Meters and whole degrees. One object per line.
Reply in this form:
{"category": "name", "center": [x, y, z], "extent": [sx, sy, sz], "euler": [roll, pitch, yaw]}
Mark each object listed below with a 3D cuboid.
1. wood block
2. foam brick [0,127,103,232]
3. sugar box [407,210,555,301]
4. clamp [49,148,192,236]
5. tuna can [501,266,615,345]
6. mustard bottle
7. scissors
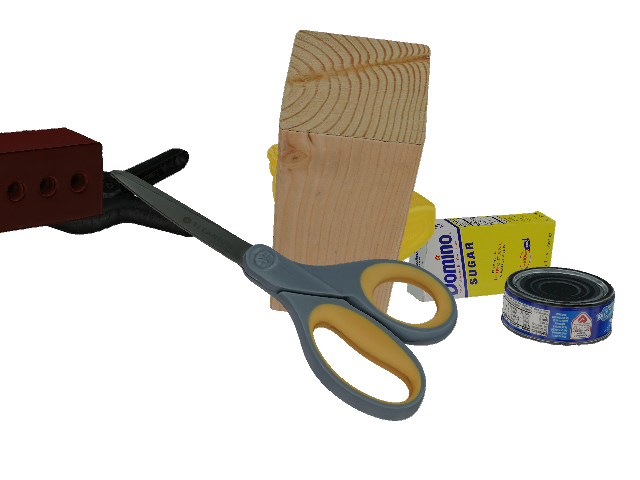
{"category": "wood block", "center": [0.016, -0.037, 0.749], "extent": [0.091, 0.090, 0.206], "euler": [7, -36, 1]}
{"category": "foam brick", "center": [-0.190, -0.041, 0.704], "extent": [0.078, 0.053, 0.051], "euler": [-13, 25, -38]}
{"category": "sugar box", "center": [0.194, 0.019, 1.286], "extent": [0.176, 0.093, 0.048], "euler": [-6, 20, -22]}
{"category": "clamp", "center": [-0.198, -0.048, 1.037], "extent": [0.171, 0.039, 0.120], "euler": [1, 37, -7]}
{"category": "tuna can", "center": [0.186, 0.050, 0.835], "extent": [0.086, 0.034, 0.086], "euler": [1, 19, -1]}
{"category": "mustard bottle", "center": [0.011, -0.044, 0.991], "extent": [0.096, 0.058, 0.192], "euler": [-27, 43, -27]}
{"category": "scissors", "center": [-0.011, 0.008, 0.557], "extent": [0.096, 0.202, 0.016], "euler": [-33, -22, -30]}
